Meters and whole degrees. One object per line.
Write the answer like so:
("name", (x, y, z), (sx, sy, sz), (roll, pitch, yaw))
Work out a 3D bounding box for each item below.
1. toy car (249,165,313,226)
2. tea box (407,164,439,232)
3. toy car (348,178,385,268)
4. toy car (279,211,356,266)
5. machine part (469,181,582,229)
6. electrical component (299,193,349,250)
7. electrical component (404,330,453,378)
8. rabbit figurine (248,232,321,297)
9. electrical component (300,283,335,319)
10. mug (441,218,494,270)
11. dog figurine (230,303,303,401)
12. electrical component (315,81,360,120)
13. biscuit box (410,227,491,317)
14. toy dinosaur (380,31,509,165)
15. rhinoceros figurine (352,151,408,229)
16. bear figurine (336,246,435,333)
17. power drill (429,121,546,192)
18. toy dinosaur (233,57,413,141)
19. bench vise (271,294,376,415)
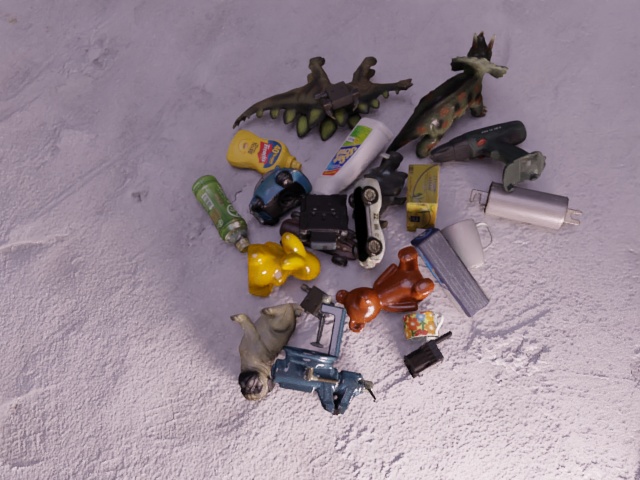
("toy car", (-0.107, -0.118, 1.320), (0.161, 0.109, 0.103), (-40, 46, 5))
("tea box", (0.230, -0.091, 1.212), (0.068, 0.169, 0.098), (2, 72, 9))
("toy car", (0.106, -0.038, 1.197), (0.056, 0.073, 0.201), (0, 81, -25))
("toy car", (-0.003, -0.004, 1.280), (0.202, 0.053, 0.089), (19, 71, 16))
("machine part", (0.467, -0.079, 1.221), (0.243, 0.079, 0.079), (14, 73, 14))
("electrical component", (0.008, -0.041, 1.236), (0.115, 0.058, 0.134), (-2, 60, 0))
("electrical component", (0.237, 0.242, 1.140), (0.119, 0.074, 0.048), (-27, 68, -5))
("rabbit figurine", (-0.081, 0.048, 1.234), (0.173, 0.162, 0.122), (6, 57, -8))
("electrical component", (-0.015, 0.142, 1.242), (0.094, 0.021, 0.063), (33, 78, 18))
("mug", (0.338, 0.011, 1.212), (0.110, 0.080, 0.107), (-18, 79, -2))
("dog figurine", (-0.107, 0.245, 1.190), (0.172, 0.121, 0.190), (-15, 82, 6))
("electrical component", (0.047, -0.341, 1.313), (0.102, 0.045, 0.078), (-26, 52, -3))
("biscuit box", (0.280, 0.067, 1.160), (0.063, 0.059, 0.202), (-36, 97, -4))
("toy dinosaur", (0.295, -0.322, 1.277), (0.405, 0.192, 0.131), (-44, 67, -9))
("rhinoceros figurine", (0.147, -0.118, 1.275), (0.112, 0.073, 0.190), (32, 95, 32))
("bear figurine", (0.136, 0.113, 1.176), (0.196, 0.131, 0.120), (-19, 64, -5))
("power drill", (0.398, -0.193, 1.246), (0.232, 0.085, 0.207), (-22, 33, -7))
("toy dinosaur", (0.003, -0.363, 1.387), (0.472, 0.105, 0.198), (-3, 73, 13))
("bench vise", (0.017, 0.239, 1.139), (0.224, 0.129, 0.240), (10, 81, 4))
